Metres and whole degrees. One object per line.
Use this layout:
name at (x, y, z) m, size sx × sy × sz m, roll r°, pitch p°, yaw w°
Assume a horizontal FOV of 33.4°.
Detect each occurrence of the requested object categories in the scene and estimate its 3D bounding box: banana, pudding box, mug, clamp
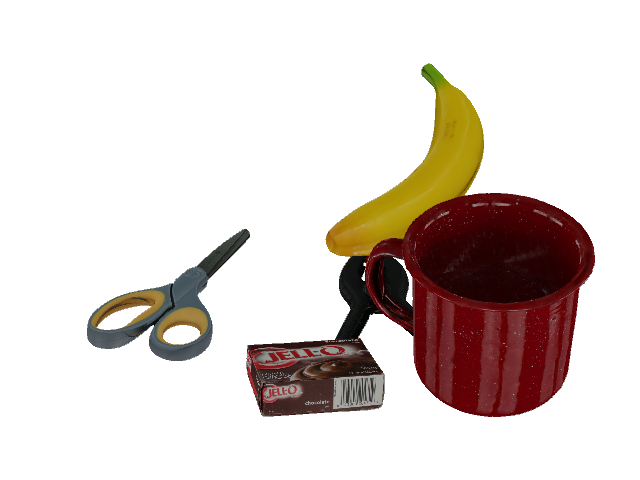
banana at (0.070, -0.047, 0.737) m, size 0.070 × 0.037 × 0.197 m, roll 20°, pitch 49°, yaw 12°
pudding box at (-0.006, 0.123, 0.971) m, size 0.113 × 0.039 × 0.090 m, roll -1°, pitch 17°, yaw -12°
mug at (0.077, 0.032, 0.548) m, size 0.117 × 0.081 × 0.093 m, roll 13°, pitch 40°, yaw 20°
clamp at (0.074, 0.068, 1.191) m, size 0.120 × 0.171 × 0.039 m, roll 4°, pitch -43°, yaw -2°

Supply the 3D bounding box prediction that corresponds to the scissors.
scissors at (-0.087, 0.040, 0.808) m, size 0.096 × 0.016 × 0.201 m, roll 23°, pitch 33°, yaw 31°
